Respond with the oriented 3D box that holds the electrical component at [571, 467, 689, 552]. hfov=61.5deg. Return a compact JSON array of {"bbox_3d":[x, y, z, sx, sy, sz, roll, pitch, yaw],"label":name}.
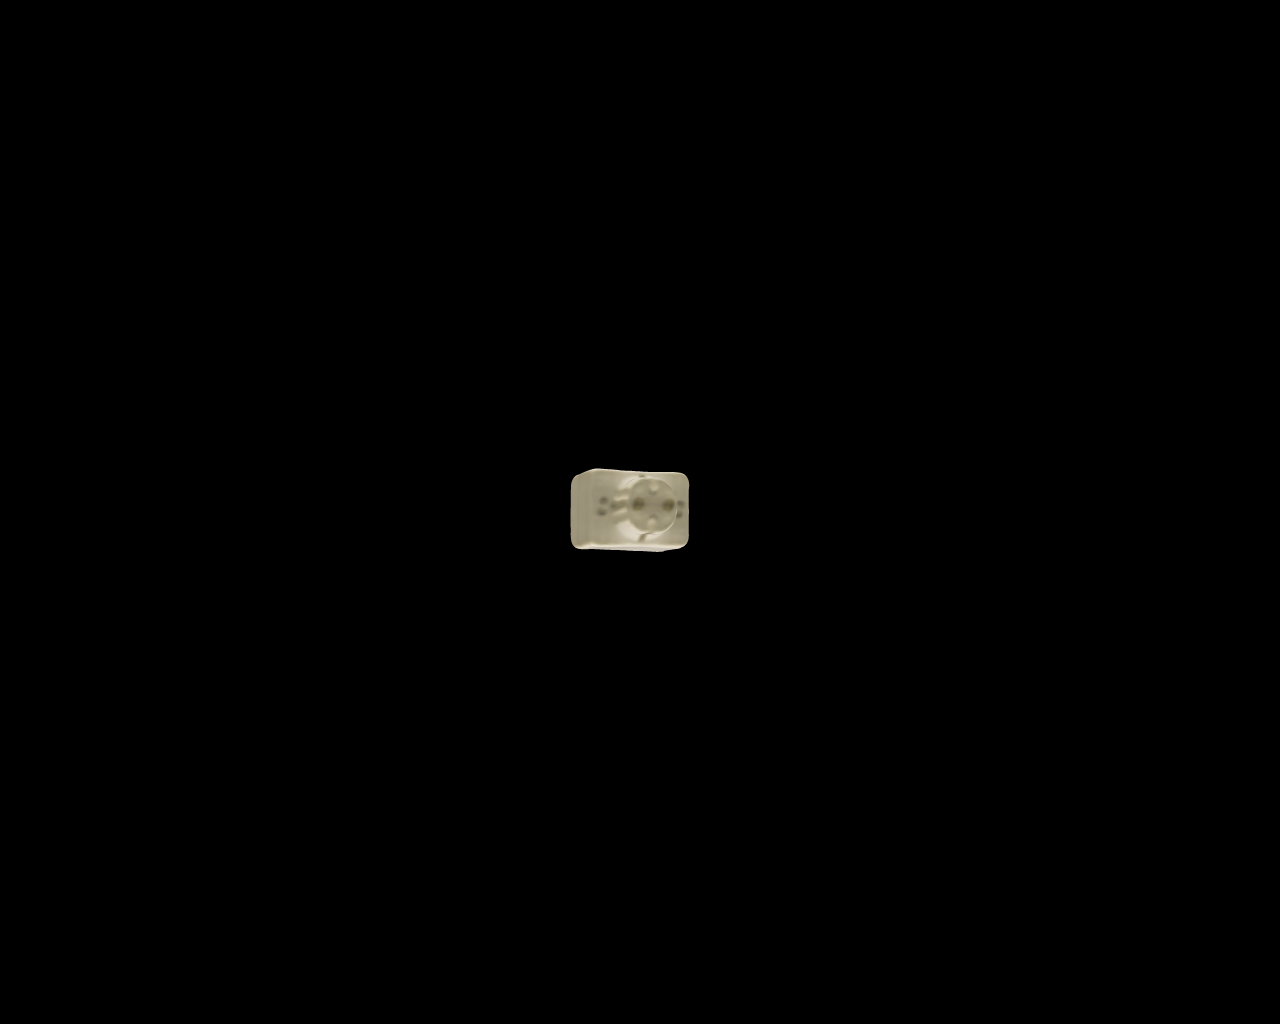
[{"bbox_3d":[0.001,-0.003,0.650,0.066,0.047,0.076,3,-7,-22],"label":"electrical component"}]
